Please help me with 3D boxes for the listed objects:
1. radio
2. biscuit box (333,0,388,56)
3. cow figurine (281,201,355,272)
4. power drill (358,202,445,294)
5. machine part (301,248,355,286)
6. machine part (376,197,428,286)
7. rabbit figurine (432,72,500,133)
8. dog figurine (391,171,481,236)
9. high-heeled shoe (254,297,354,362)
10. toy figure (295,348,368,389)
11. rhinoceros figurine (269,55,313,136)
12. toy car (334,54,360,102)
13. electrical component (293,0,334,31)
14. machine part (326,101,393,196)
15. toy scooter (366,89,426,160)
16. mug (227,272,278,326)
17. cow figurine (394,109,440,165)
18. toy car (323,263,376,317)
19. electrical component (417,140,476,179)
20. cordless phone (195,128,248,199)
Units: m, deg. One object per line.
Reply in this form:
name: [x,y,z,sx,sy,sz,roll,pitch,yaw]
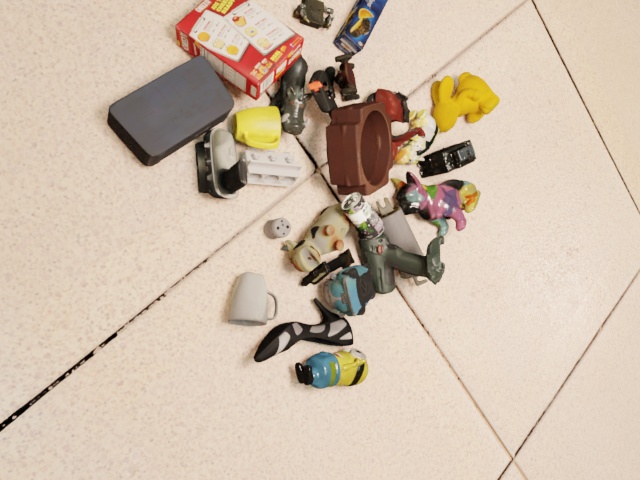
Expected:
radio: [-0.293,-0.257,1.078,0.229,0.073,0.131,-40,96,-24]
biscuit box: [0.108,-0.556,1.342,0.062,0.059,0.202,33,71,-23]
cow figurine: [-0.002,-0.004,1.214,0.085,0.127,0.195,54,49,-21]
power drill: [0.182,0.021,1.255,0.086,0.208,0.231,-31,118,-54]
machine part: [0.020,0.065,1.242,0.139,0.084,0.039,-25,72,-37]
machine part: [0.201,0.007,1.341,0.079,0.079,0.243,-33,103,-27]
rabbit figurine: [0.370,-0.367,1.448,0.173,0.122,0.162,-40,103,-6]
dog figurine: [0.291,-0.119,1.386,0.219,0.108,0.191,37,70,-19]
high-heeled shoe: [-0.029,0.233,1.182,0.249,0.086,0.145,-38,96,-37]
toy figure: [0.029,0.295,1.219,0.180,0.082,0.089,-4,120,-37]
rhinoceros figurine: [-0.058,-0.322,1.203,0.073,0.112,0.190,12,72,-30]
toy car: [0.060,-0.370,1.238,0.053,0.202,0.089,-6,100,9]
electrical component: [-0.012,-0.538,1.282,0.102,0.045,0.078,14,81,-28]
machine part: [0.093,-0.211,1.238,0.201,0.087,0.201,-34,125,-54]
toy scooter: [0.190,-0.289,1.324,0.075,0.135,0.183,-11,94,-60]
mug: [-0.138,0.125,1.140,0.109,0.081,0.107,8,73,-23]
cow figurine: [0.251,-0.250,1.397,0.098,0.068,0.167,36,71,-31]
toy car: [0.060,0.111,1.235,0.161,0.103,0.109,-35,115,-65]
electrical component: [0.337,-0.212,1.401,0.115,0.134,0.058,-29,101,-30]
cordless phone: [-0.186,-0.160,1.076,0.089,0.184,0.146,-4,88,-25]
